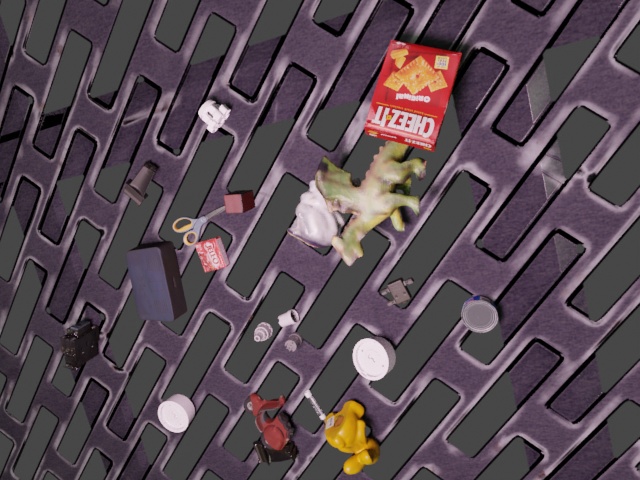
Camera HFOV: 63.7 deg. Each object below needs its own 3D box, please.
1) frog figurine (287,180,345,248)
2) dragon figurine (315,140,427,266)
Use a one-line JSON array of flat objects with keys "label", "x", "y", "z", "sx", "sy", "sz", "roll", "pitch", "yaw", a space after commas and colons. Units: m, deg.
[{"label": "frog figurine", "x": 0.004, "y": -0.065, "z": 1.298, "sx": 0.137, "sy": 0.124, "sz": 0.158, "roll": 19, "pitch": 103, "yaw": -22}, {"label": "dragon figurine", "x": 0.111, "y": -0.143, "z": 1.204, "sx": 0.243, "sy": 0.122, "sz": 0.411, "roll": 5, "pitch": 89, "yaw": -6}]
